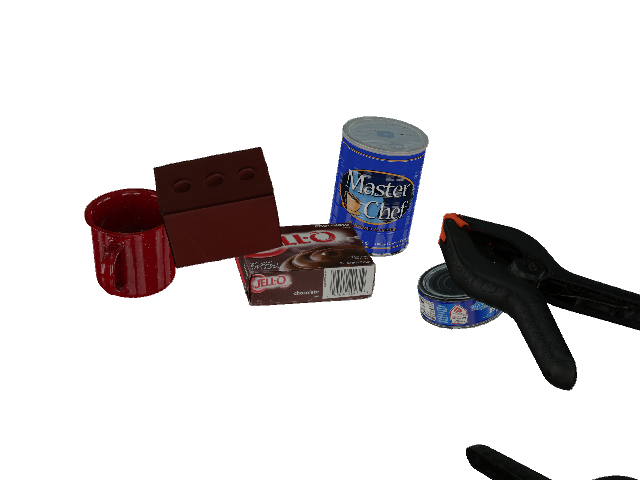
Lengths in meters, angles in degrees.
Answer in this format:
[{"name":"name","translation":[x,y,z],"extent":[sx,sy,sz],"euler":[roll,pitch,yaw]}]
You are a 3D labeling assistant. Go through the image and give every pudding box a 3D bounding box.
[{"name":"pudding box","translation":[-0.016,0.019,0.950],"extent":[0.113,0.039,0.090],"euler":[-1,26,-13]}]

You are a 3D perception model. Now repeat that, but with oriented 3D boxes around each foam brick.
[{"name":"foam brick","translation":[-0.069,-0.023,0.728],"extent":[0.078,0.051,0.053],"euler":[-12,42,-5]}]

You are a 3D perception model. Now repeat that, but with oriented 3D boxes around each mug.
[{"name":"mug","translation":[-0.191,0.011,1.073],"extent":[0.093,0.081,0.117],"euler":[7,32,8]}]

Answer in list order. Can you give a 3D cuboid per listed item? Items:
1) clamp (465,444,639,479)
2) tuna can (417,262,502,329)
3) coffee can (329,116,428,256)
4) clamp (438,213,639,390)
[{"name":"clamp","translation":[0.200,0.236,0.860],"extent":[0.210,0.036,0.164],"euler":[1,35,24]},{"name":"tuna can","translation":[0.140,0.052,1.064],"extent":[0.086,0.034,0.086],"euler":[-9,25,4]},{"name":"coffee can","translation":[0.068,-0.066,1.290],"extent":[0.102,0.140,0.103],"euler":[7,28,-4]},{"name":"clamp","translation":[0.159,0.032,0.764],"extent":[0.120,0.039,0.172],"euler":[-11,43,-34]}]
